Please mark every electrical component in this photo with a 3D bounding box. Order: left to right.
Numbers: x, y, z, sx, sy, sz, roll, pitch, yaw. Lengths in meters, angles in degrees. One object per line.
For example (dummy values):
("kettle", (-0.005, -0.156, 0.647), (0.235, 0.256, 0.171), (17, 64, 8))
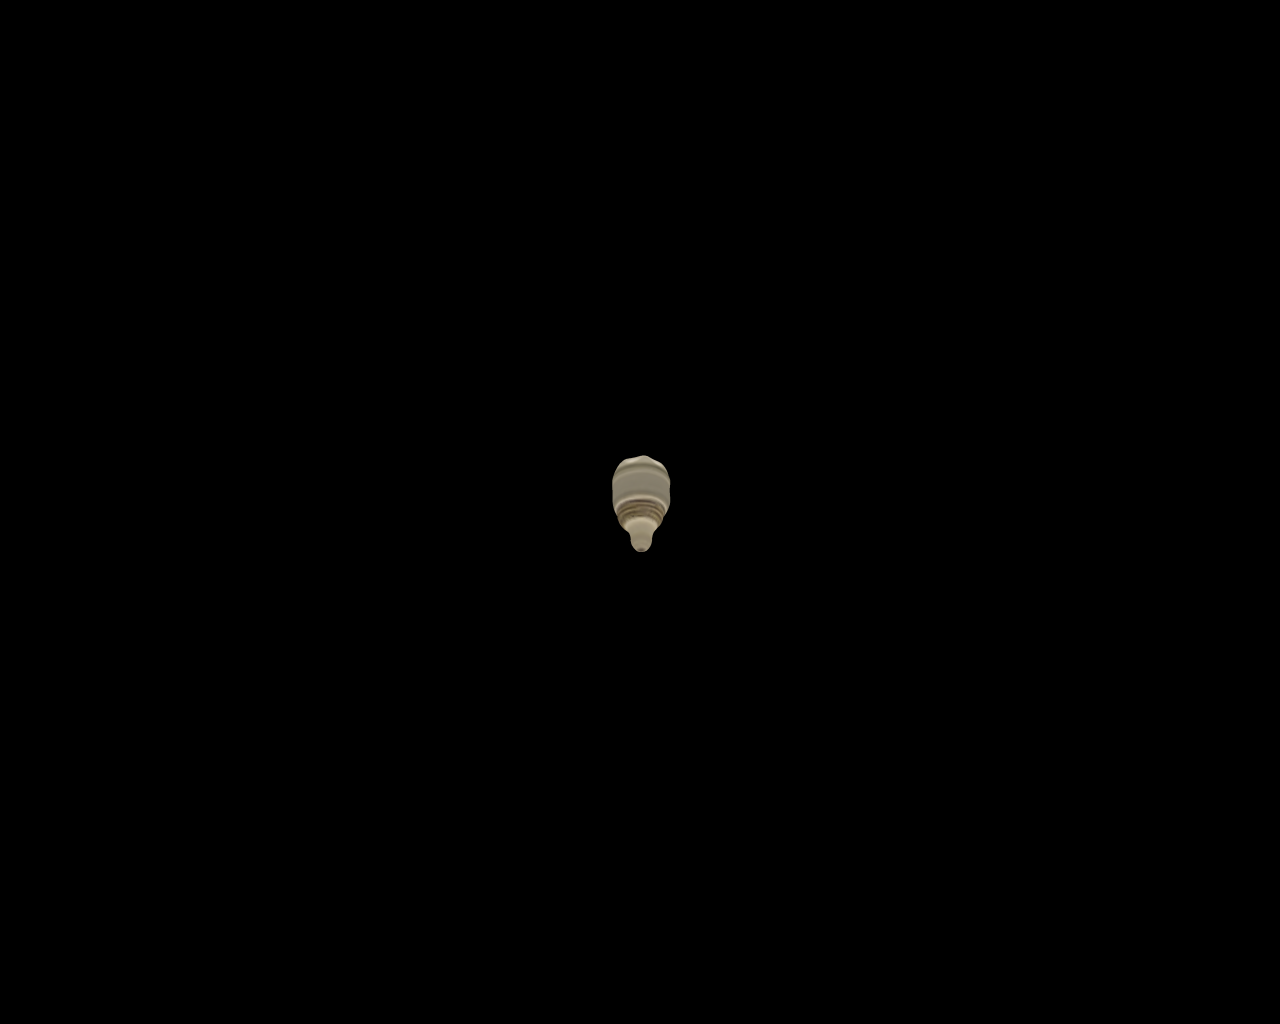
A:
("electrical component", (0.001, -0.003, 0.650), (0.035, 0.061, 0.035), (0, -33, 0))
